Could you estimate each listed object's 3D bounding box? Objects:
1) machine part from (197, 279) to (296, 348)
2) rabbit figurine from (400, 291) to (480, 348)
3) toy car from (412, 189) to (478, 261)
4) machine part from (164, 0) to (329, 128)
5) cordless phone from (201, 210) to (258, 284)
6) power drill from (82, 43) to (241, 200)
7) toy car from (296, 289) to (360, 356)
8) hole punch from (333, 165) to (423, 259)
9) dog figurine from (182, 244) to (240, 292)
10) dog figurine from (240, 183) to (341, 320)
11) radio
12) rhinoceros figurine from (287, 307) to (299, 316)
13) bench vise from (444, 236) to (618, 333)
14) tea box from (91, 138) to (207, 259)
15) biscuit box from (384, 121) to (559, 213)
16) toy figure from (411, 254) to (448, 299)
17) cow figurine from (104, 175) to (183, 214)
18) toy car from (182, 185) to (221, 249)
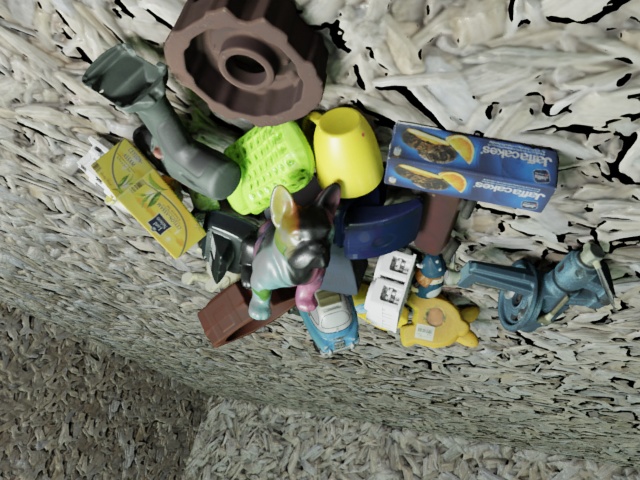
[{"bbox_3d":[-0.142,0.136,1.137,0.201,0.087,0.201,-38,165,30],"label":"machine part"},{"bbox_3d":[0.251,0.167,1.124,0.162,0.122,0.173,2,167,8],"label":"rabbit figurine"},{"bbox_3d":[0.175,-0.036,0.790,0.089,0.053,0.202,31,157,17],"label":"toy car"},{"bbox_3d":[-0.078,-0.200,0.600,0.179,0.056,0.179,12,154,6],"label":"machine part"},{"bbox_3d":[-0.109,-0.006,0.934,0.184,0.089,0.146,-16,157,-23],"label":"cordless phone"},{"bbox_3d":[-0.217,-0.148,0.705,0.232,0.086,0.207,33,158,27],"label":"power drill"},{"bbox_3d":[0.014,0.128,1.005,0.109,0.162,0.102,-14,140,-5],"label":"toy car"},{"bbox_3d":[0.080,-0.025,0.761,0.092,0.116,0.142,44,163,20],"label":"hole punch"},{"bbox_3d":[-0.180,0.072,1.177,0.173,0.121,0.190,10,167,36],"label":"dog figurine"},{"bbox_3d":[-0.040,-0.005,0.730,0.108,0.192,0.219,-1,134,-19],"label":"dog figurine"},{"bbox_3d":[-0.002,-0.003,0.900,0.131,0.073,0.229,7,142,19],"label":"radio"},{"bbox_3d":[-0.029,0.152,1.265,0.191,0.073,0.112,5,154,21],"label":"rhinoceros figurine"},{"bbox_3d":[0.323,0.070,0.848,0.241,0.129,0.223,13,153,-5],"label":"bench vise"},{"bbox_3d":[-0.252,-0.058,0.805,0.098,0.068,0.169,42,167,32],"label":"tea box"},{"bbox_3d":[0.185,-0.090,0.666,0.203,0.059,0.062,11,154,9],"label":"biscuit box"},{"bbox_3d":[0.201,0.064,0.971,0.058,0.064,0.154,29,161,13],"label":"toy figure"},{"bbox_3d":[-0.296,-0.075,0.964,0.168,0.068,0.098,1,157,34],"label":"cow figurine"},{"bbox_3d":[-0.204,-0.046,0.959,0.056,0.073,0.201,-17,158,-12],"label":"toy car"}]
